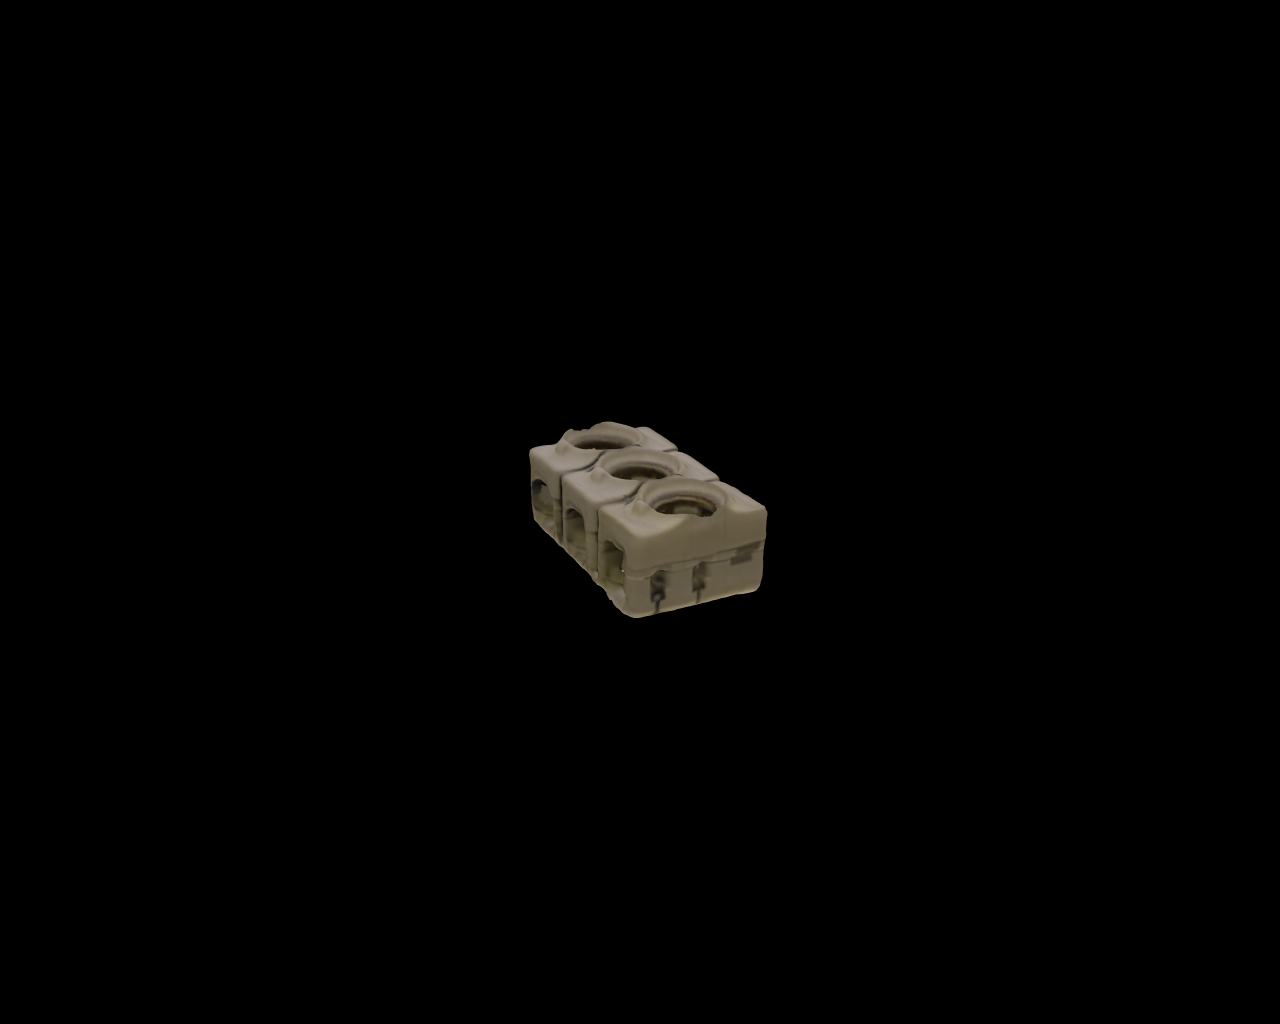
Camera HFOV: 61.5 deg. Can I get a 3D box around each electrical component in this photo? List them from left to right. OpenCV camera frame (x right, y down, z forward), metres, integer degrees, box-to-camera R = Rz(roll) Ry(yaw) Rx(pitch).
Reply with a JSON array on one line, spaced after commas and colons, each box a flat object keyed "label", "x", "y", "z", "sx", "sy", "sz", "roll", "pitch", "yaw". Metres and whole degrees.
[{"label": "electrical component", "x": 0.001, "y": -0.003, "z": 0.650, "sx": 0.090, "sy": 0.061, "sz": 0.150, "roll": -12, "pitch": 27, "yaw": -25}]
